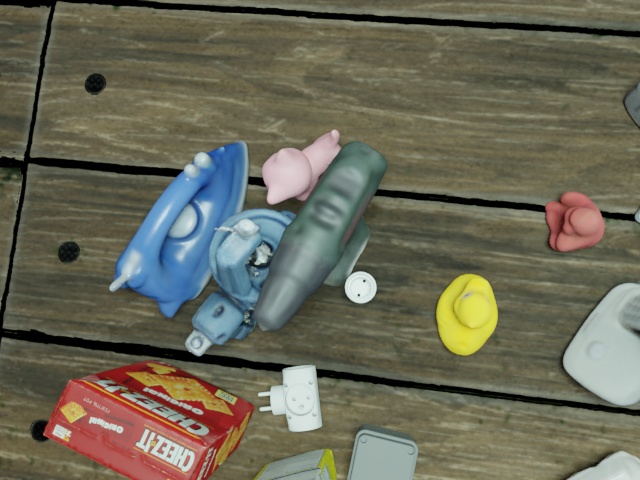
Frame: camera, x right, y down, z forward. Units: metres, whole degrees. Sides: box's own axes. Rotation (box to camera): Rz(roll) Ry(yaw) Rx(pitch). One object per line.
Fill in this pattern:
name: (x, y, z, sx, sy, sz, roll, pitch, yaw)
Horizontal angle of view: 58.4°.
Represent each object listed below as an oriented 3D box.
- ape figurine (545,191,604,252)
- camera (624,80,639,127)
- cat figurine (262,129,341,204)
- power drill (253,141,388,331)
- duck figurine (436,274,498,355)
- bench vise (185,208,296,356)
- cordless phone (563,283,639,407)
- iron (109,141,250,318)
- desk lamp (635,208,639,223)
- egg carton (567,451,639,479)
ape figurine: (0.319, -0.021, 0.709, 0.076, 0.092, 0.078, 33, 88, 8)
camera: (0.484, -0.171, 0.705, 0.143, 0.101, 0.137, -28, 82, 2)
cat figurine: (-0.022, -0.098, 0.738, 0.128, 0.118, 0.067, -37, 81, 1)
power drill: (0.006, 0.002, 0.679, 0.075, 0.208, 0.230, 27, 87, 8)
duck figurine: (0.187, 0.093, 0.713, 0.077, 0.086, 0.105, 14, 85, 7)
bench vise: (-0.086, 0.051, 0.677, 0.121, 0.220, 0.207, 17, 86, 8)
cordless phone: (0.366, 0.120, 0.643, 0.094, 0.185, 0.147, 35, 88, 8)
iron: (-0.178, -0.033, 0.734, 0.118, 0.141, 0.258, 29, 87, 8)
desk lamp: (0.501, -0.018, 0.630, 0.203, 0.213, 0.118, 33, 88, 8)
egg carton: (0.332, 0.327, 0.682, 0.150, 0.069, 0.107, -30, 82, 2)
